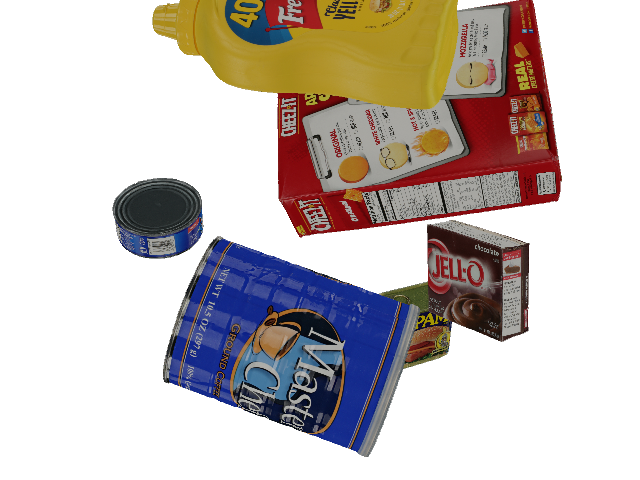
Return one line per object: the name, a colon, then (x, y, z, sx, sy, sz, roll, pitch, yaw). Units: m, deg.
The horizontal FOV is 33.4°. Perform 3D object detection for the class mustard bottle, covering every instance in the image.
mustard bottle: (-0.014, -0.131, 0.670, 0.192, 0.096, 0.058, 7, -42, 13)

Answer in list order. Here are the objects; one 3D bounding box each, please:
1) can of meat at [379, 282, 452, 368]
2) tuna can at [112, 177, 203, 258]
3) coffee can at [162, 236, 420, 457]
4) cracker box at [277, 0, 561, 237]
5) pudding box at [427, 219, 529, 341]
can of meat: (0.118, 0.107, 1.340, 0.101, 0.084, 0.058, -12, 30, -27)
tuna can: (-0.157, -0.022, 1.035, 0.086, 0.034, 0.086, 0, 42, 0)
coffee can: (-0.018, 0.068, 0.694, 0.140, 0.103, 0.103, 20, 1, 4)
cracker box: (0.076, -0.098, 0.861, 0.214, 0.164, 0.072, -8, -32, 11)
pudding box: (0.147, 0.035, 1.005, 0.039, 0.090, 0.114, -13, 18, -32)
